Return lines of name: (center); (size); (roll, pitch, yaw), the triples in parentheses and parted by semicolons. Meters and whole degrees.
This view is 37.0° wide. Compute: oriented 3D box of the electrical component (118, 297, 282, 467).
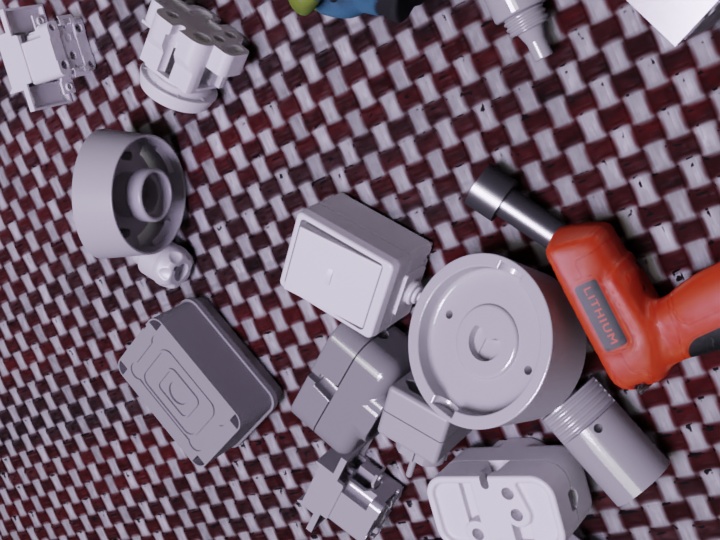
electrical component: (-0.126, 0.087, 0.853); (0.113, 0.057, 0.078); (49, 127, 9)

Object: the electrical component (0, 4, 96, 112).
electrical component: (-0.246, -0.170, 0.847); (0.064, 0.042, 0.081); (-8, 104, 33)

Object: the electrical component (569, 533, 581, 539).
electrical component: (0.133, 0.230, 0.697); (0.100, 0.100, 0.048); (37, 142, 33)

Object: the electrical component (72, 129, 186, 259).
electrical component: (-0.178, -0.057, 0.811); (0.064, 0.099, 0.099); (3, 109, 27)

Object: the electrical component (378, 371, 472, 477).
electrical component: (0.047, 0.108, 0.737); (0.047, 0.066, 0.076); (28, 121, 23)

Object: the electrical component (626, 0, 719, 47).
electrical component: (0.148, -0.202, 0.551); (0.150, 0.062, 0.089); (47, 127, 10)

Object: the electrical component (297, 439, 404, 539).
electrical component: (-0.005, 0.168, 0.812); (0.064, 0.042, 0.081); (35, 125, 16)

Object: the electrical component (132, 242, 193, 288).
electrical component: (-0.164, -0.012, 0.856); (0.061, 0.035, 0.035); (29, 122, 25)

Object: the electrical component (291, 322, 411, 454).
electrical component: (0.000, 0.082, 0.767); (0.059, 0.054, 0.095); (39, 125, 16)

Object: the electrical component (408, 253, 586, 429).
electrical component: (0.091, 0.046, 0.679); (0.108, 0.060, 0.108); (-7, 79, 41)

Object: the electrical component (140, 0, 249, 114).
electrical component: (-0.122, -0.148, 0.760); (0.078, 0.058, 0.057); (38, 122, 16)

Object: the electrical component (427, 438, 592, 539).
electrical component: (0.102, 0.149, 0.720); (0.095, 0.059, 0.053); (-8, 103, 36)

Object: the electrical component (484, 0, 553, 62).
electrical component: (0.094, -0.151, 0.625); (0.035, 0.035, 0.061); (-23, 96, 38)

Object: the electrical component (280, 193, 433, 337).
electrical component: (0.000, 0.000, 0.731); (0.096, 0.061, 0.061); (30, 122, 22)

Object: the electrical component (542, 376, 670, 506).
electrical component: (0.151, 0.103, 0.679); (0.081, 0.043, 0.043); (49, 127, 9)
